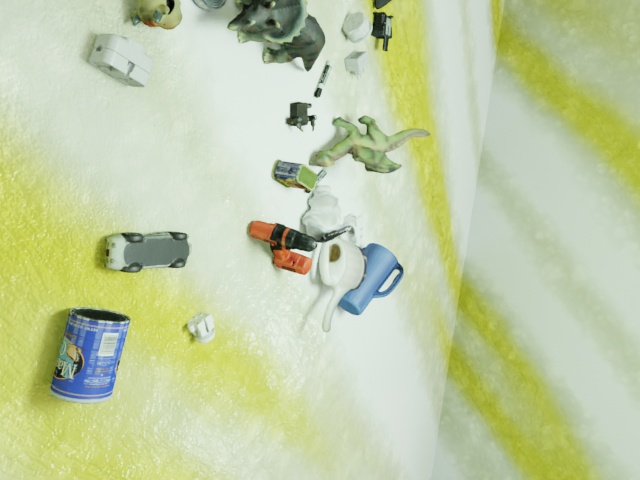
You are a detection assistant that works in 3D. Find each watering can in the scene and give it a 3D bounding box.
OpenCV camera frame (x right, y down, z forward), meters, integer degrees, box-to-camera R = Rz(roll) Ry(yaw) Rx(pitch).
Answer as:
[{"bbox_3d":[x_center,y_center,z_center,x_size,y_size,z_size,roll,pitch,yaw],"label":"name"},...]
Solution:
[{"bbox_3d":[0.062,0.117,1.628,0.223,0.103,0.352,22,66,-56],"label":"watering can"}]

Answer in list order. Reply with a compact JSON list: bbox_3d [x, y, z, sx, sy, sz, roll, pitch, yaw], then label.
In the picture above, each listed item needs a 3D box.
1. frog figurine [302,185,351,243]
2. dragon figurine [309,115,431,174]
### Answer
[{"bbox_3d":[0.005,-0.077,1.522,0.138,0.120,0.161,-21,77,-30],"label":"frog figurine"},{"bbox_3d":[0.168,-0.264,1.531,0.249,0.411,0.119,-103,-168,-46],"label":"dragon figurine"}]
